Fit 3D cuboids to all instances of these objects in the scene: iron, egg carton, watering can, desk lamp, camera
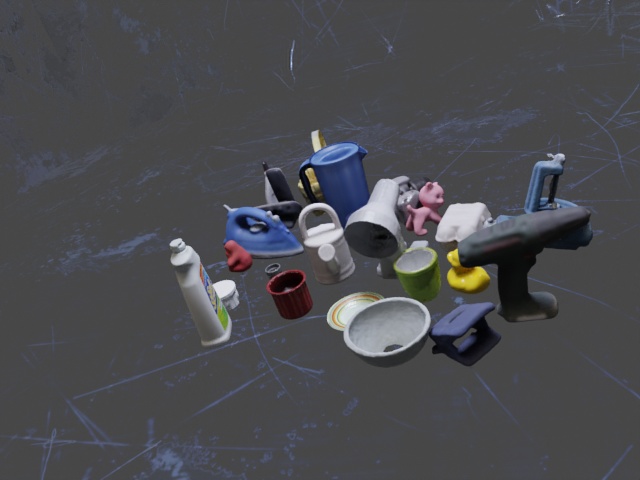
[{"bbox_3d":[-0.164,-0.033,1.589,0.257,0.142,0.119,4,35,37],"label":"iron"},{"bbox_3d":[0.341,-0.032,1.355,0.107,0.069,0.150,0,33,31],"label":"egg carton"},{"bbox_3d":[0.015,0.004,1.355,0.101,0.194,0.172,-28,29,-16],"label":"watering can"},{"bbox_3d":[0.150,-0.015,1.285,0.117,0.214,0.203,-2,32,29],"label":"desk lamp"},{"bbox_3d":[0.245,-0.122,1.544,0.137,0.101,0.142,-25,28,-12],"label":"camera"}]

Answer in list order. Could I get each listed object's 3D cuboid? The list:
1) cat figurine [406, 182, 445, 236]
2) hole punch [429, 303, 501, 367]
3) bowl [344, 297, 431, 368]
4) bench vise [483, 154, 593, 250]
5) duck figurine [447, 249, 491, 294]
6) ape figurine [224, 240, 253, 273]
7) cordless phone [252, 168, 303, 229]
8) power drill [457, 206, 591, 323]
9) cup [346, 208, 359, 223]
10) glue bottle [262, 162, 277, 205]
[{"bbox_3d":[0.269,-0.091,1.453,0.128,0.118,0.067,-31,30,-21],"label":"cat figurine"},{"bbox_3d":[0.256,0.159,1.037,0.109,0.091,0.100,-33,31,-26],"label":"hole punch"},{"bbox_3d":[0.133,0.186,1.081,0.167,0.075,0.167,-14,28,8],"label":"bowl"},{"bbox_3d":[0.446,-0.060,1.178,0.207,0.220,0.121,-19,28,0],"label":"bench vise"},{"bbox_3d":[0.305,0.058,1.195,0.078,0.086,0.104,-29,29,-19],"label":"duck figurine"},{"bbox_3d":[-0.228,0.041,1.548,0.076,0.092,0.078,-1,32,30],"label":"ape figurine"},{"bbox_3d":[-0.143,-0.126,1.698,0.147,0.185,0.094,-10,29,17],"label":"cordless phone"},{"bbox_3d":[0.375,0.045,1.043,0.229,0.209,0.075,-9,29,18],"label":"power drill"},{"bbox_3d":[0.125,-0.032,1.460,0.091,0.095,0.118,0,33,31],"label":"cup"},{"bbox_3d":[-0.144,-0.165,1.783,0.078,0.173,0.037,-25,28,-12],"label":"glue bottle"}]
